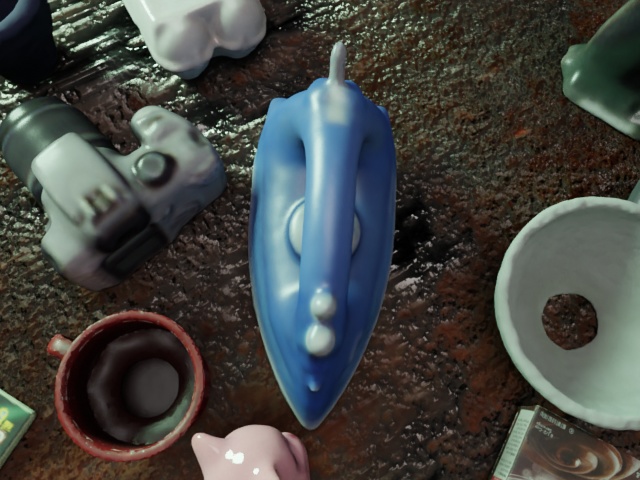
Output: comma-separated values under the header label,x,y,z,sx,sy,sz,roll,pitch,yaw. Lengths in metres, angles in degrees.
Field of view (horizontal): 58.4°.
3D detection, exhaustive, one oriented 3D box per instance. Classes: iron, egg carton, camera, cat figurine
label,x,y,z,sx,sy,sz,roll,pitch,yaw
iron,0.004,0.001,0.402,0.118,0.141,0.258,3,75,-2
egg carton,-0.115,-0.215,0.491,0.107,0.069,0.150,-28,78,-10
camera,-0.164,-0.056,0.428,0.143,0.101,0.136,-42,81,-13
cat figurine,-0.029,0.171,0.366,0.067,0.118,0.128,-28,78,-10

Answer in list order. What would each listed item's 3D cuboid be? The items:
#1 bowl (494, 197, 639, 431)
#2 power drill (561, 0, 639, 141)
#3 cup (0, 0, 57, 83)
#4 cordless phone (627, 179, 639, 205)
label,x,y,z,sx,sy,sz,roll,pitch,yaw
bowl,0.204,0.056,0.434,0.167,0.075,0.167,1,75,-3
power drill,0.284,-0.162,0.429,0.229,0.208,0.076,33,76,6
cup,-0.263,-0.177,0.458,0.117,0.095,0.092,39,76,7
cordless phone,0.322,-0.025,0.406,0.147,0.185,0.094,18,74,2
